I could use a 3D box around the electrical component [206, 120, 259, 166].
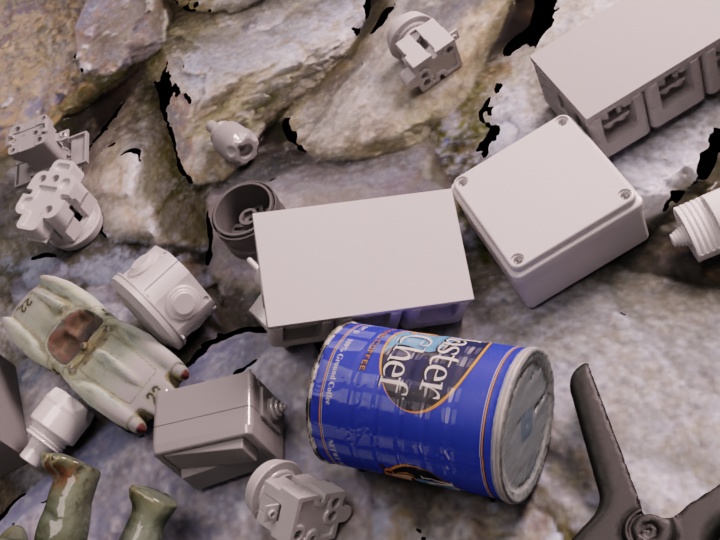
[{"bbox_3d":[-0.122,-0.122,0.997,0.035,0.035,0.061,-45,50,-10],"label":"electrical component"}]

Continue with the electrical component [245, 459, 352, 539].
[{"bbox_3d":[-0.048,0.163,0.758,0.055,0.066,0.048,22,104,43],"label":"electrical component"}]

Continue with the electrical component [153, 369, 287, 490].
[{"bbox_3d":[-0.099,0.120,0.804,0.096,0.061,0.061,-15,53,14],"label":"electrical component"}]

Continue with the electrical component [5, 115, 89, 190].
[{"bbox_3d":[-0.310,-0.116,1.057,0.081,0.063,0.042,-19,51,11],"label":"electrical component"}]

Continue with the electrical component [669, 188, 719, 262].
[{"bbox_3d":[0.260,-0.037,0.763,0.081,0.043,0.043,-24,52,8],"label":"electrical component"}]

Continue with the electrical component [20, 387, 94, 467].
[{"bbox_3d":[-0.251,0.131,0.876,0.043,0.043,0.062,25,71,34],"label":"electrical component"}]

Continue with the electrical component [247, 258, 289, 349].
[{"bbox_3d":[-0.058,0.010,0.865,0.077,0.044,0.079,-43,70,-8],"label":"electrical component"}]

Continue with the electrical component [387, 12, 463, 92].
[{"bbox_3d":[0.056,-0.199,0.964,0.066,0.048,0.055,-35,58,-1],"label":"electrical component"}]

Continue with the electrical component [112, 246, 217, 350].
[{"bbox_3d":[-0.162,0.023,0.888,0.051,0.080,0.080,-44,52,-15],"label":"electrical component"}]

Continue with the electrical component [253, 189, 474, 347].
[{"bbox_3d":[0.000,0.000,0.807,0.150,0.061,0.089,-8,71,-6],"label":"electrical component"}]

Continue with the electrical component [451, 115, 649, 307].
[{"bbox_3d":[0.142,-0.046,0.813,0.109,0.056,0.108,-31,51,2],"label":"electrical component"}]

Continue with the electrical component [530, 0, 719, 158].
[{"bbox_3d":[0.226,-0.164,0.853,0.150,0.061,0.089,-31,51,1],"label":"electrical component"}]

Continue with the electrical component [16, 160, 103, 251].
[{"bbox_3d":[-0.278,-0.054,1.005,0.058,0.057,0.078,10,62,29],"label":"electrical component"}]
